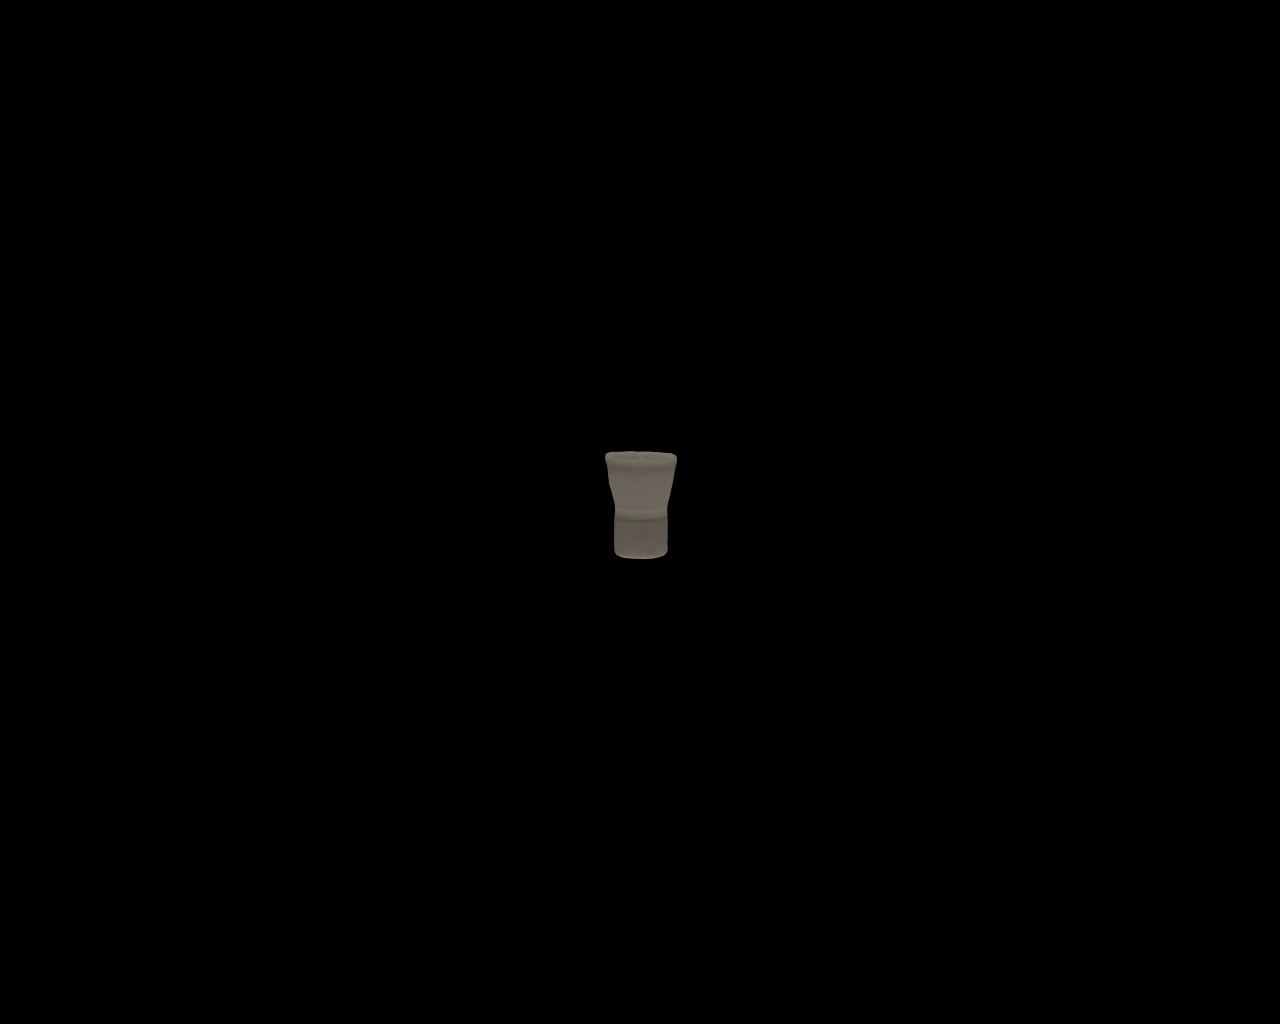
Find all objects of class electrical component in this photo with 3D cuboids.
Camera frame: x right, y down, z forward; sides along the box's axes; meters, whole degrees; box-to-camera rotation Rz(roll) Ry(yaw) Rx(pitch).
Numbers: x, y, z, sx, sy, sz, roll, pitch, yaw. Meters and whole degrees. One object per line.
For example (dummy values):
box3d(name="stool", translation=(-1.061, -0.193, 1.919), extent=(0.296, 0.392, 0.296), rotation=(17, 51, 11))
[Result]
box3d(name="electrical component", translation=(0.001, -0.003, 0.650), extent=(0.044, 0.065, 0.044), rotation=(0, 9, 0))
